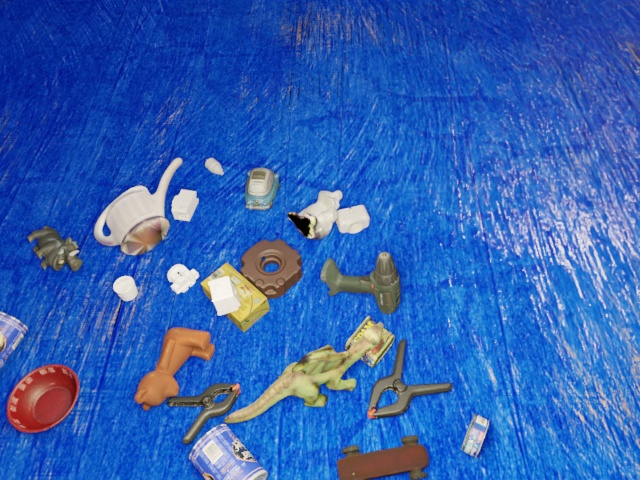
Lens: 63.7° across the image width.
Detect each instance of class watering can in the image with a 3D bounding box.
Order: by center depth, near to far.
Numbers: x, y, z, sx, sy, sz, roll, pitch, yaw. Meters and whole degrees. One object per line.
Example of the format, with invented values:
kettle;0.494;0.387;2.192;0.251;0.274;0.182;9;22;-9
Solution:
watering can;-0.522;-0.094;1.548;0.349;0.102;0.228;-40;57;-6

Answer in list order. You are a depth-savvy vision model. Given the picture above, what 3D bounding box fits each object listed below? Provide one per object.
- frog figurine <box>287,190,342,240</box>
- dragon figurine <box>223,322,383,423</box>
frog figurine;0.005;-0.077;1.536;0.162;0.136;0.122;-35;102;-35
dragon figurine;-0.030;0.296;1.160;0.413;0.237;0.124;-23;59;-18
